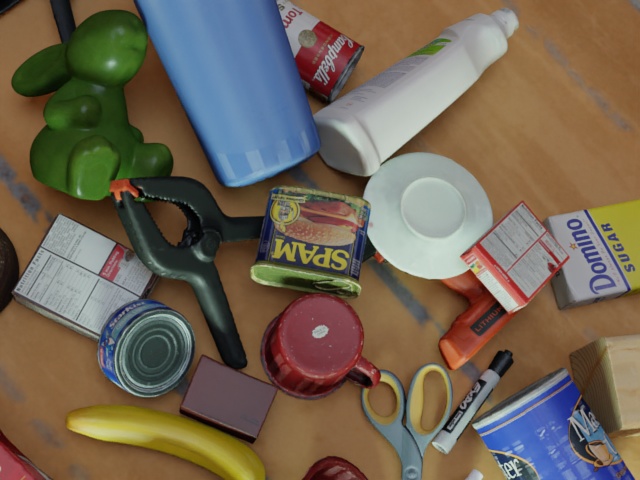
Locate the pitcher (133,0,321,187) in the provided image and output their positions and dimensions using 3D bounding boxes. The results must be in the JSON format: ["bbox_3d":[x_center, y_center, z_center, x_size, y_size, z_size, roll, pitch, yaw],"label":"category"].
[{"bbox_3d":[-0.092,-0.179,1.018,0.145,0.149,0.243,-15,103,26],"label":"pitcher"}]

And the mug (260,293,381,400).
[{"bbox_3d":[0.005,0.103,0.994,0.117,0.081,0.093,33,71,2],"label":"mug"}]

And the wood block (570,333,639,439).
[{"bbox_3d":[0.363,0.136,1.039,0.206,0.091,0.090,-4,74,-10],"label":"wood block"}]

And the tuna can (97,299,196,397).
[{"bbox_3d":[-0.157,0.099,0.970,0.085,0.034,0.086,-11,108,-36],"label":"tuna can"}]

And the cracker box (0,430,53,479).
[{"bbox_3d":[-0.303,0.164,0.883,0.214,0.164,0.072,44,74,5],"label":"cracker box"}]

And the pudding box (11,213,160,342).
[{"bbox_3d":[-0.217,0.040,1.000,0.113,0.039,0.090,27,73,1],"label":"pudding box"}]

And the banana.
[{"bbox_3d":[-0.128,0.183,0.959,0.198,0.069,0.037,20,100,7],"label":"banana"}]

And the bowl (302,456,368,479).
[{"bbox_3d":[0.004,0.274,0.931,0.055,0.161,0.162,-21,74,29],"label":"bowl"}]

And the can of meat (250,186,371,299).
[{"bbox_3d":[-0.006,0.001,0.985,0.102,0.057,0.084,10,70,2],"label":"can of meat"}]

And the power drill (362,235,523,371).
[{"bbox_3d":[0.095,0.034,1.043,0.184,0.057,0.188,-39,83,-17],"label":"power drill"}]

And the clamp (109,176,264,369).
[{"bbox_3d":[-0.102,-0.002,0.989,0.209,0.036,0.164,45,63,-29],"label":"clamp"}]

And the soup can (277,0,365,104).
[{"bbox_3d":[-0.015,-0.194,1.087,0.102,0.068,0.068,32,71,2],"label":"soup can"}]

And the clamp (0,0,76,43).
[{"bbox_3d":[-0.273,-0.257,1.078,0.120,0.039,0.171,25,71,-3],"label":"clamp"}]

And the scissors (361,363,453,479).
[{"bbox_3d":[0.069,0.208,1.002,0.096,0.016,0.201,15,76,12],"label":"scissors"}]

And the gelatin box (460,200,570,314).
[{"bbox_3d":[0.186,0.016,1.016,0.073,0.030,0.089,49,54,2],"label":"gelatin box"}]

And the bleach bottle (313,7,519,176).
[{"bbox_3d":[0.109,-0.161,1.081,0.250,0.103,0.068,-37,114,-18],"label":"bleach bottle"}]

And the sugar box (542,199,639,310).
[{"bbox_3d":[0.319,0.008,1.093,0.176,0.048,0.093,-11,75,-14],"label":"sugar box"}]

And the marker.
[{"bbox_3d":[0.151,0.155,1.036,0.020,0.020,0.121,39,71,3],"label":"marker"}]

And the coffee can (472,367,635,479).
[{"bbox_3d":[0.221,0.204,0.989,0.102,0.103,0.140,-28,80,-16],"label":"coffee can"}]

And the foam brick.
[{"bbox_3d":[-0.085,0.148,0.983,0.078,0.051,0.053,24,72,-1],"label":"foam brick"}]
